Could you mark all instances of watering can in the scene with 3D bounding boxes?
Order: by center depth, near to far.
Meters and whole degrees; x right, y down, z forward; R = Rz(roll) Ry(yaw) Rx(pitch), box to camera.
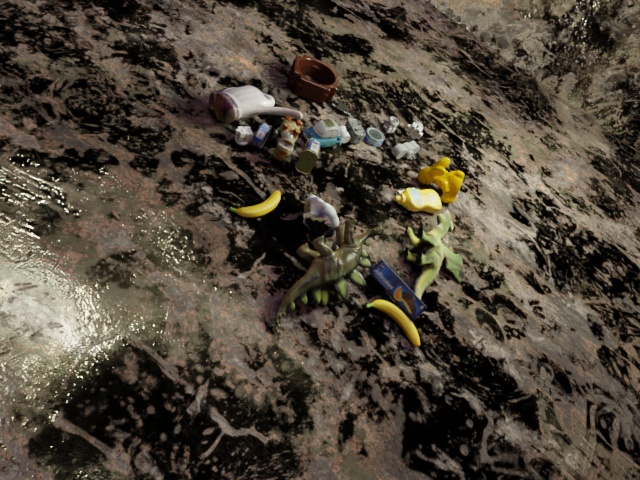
[{"bbox_3d":[-0.245,-0.475,1.824,0.351,0.101,0.227,31,42,33],"label":"watering can"}]

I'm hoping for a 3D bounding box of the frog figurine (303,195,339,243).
[{"bbox_3d":[0.005,-0.083,1.655,0.135,0.121,0.163,55,28,-25],"label":"frog figurine"}]

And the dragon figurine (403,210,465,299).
[{"bbox_3d":[0.406,0.073,1.752,0.241,0.120,0.419,19,60,-22],"label":"dragon figurine"}]
